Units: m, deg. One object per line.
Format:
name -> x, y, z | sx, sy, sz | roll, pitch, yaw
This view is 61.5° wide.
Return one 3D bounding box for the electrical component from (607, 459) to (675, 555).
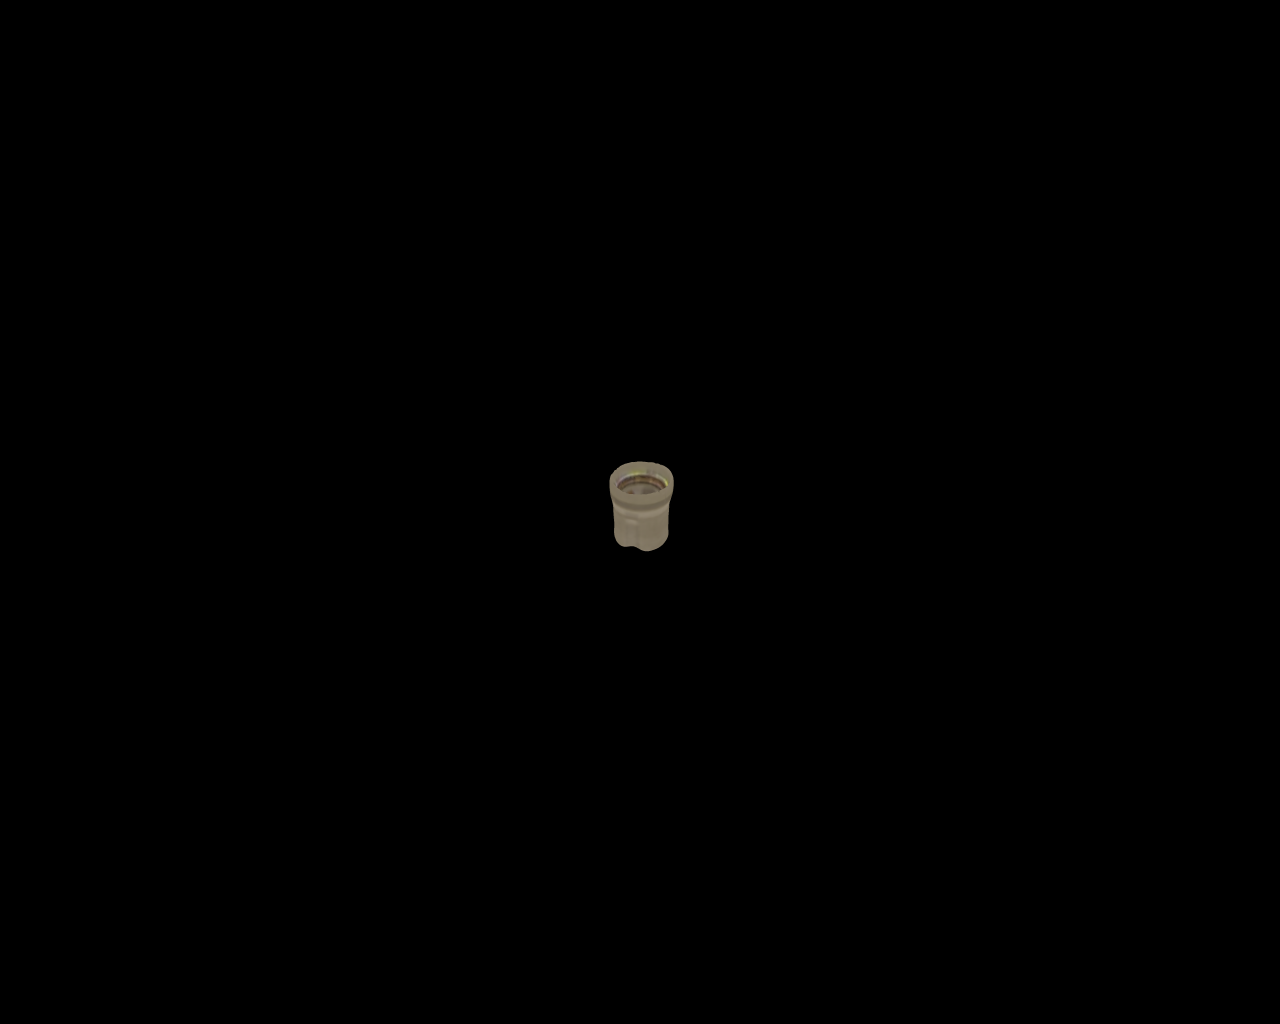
electrical component -> 0.001, -0.003, 0.650 | 0.040, 0.046, 0.040 | 0, 34, 0
